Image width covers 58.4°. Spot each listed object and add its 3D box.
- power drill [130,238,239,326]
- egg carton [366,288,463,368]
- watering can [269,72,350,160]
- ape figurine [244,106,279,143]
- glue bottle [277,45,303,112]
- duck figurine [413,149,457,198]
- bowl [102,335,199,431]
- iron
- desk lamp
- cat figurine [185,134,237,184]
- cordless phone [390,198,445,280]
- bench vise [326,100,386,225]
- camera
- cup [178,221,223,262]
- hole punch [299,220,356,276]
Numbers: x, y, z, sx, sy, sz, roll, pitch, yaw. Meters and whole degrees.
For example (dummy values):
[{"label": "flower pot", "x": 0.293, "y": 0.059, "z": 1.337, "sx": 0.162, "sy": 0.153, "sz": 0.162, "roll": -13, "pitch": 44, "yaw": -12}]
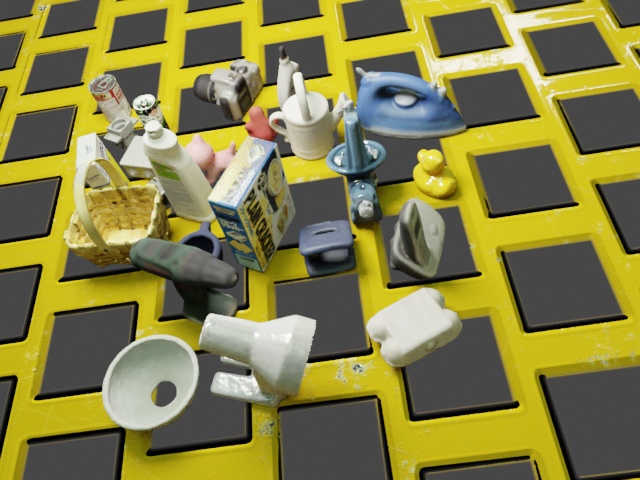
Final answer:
[{"label": "power drill", "x": -0.219, "y": 0.076, "z": 1.013, "sx": 0.229, "sy": 0.209, "sz": 0.076, "roll": 18, "pitch": 61, "yaw": 20}, {"label": "egg carton", "x": 0.163, "y": 0.151, "z": 0.987, "sx": 0.150, "sy": 0.069, "sz": 0.107, "roll": -28, "pitch": 56, "yaw": -10}, {"label": "watering can", "x": -0.022, "y": -0.276, "z": 1.230, "sx": 0.173, "sy": 0.194, "sz": 0.100, "roll": -26, "pitch": 56, "yaw": -9}, {"label": "ape figurine", "x": -0.136, "y": -0.267, "z": 1.304, "sx": 0.077, "sy": 0.092, "sz": 0.076, "roll": -4, "pitch": 56, "yaw": 7}, {"label": "glue bottle", "x": -0.072, "y": -0.373, "z": 1.316, "sx": 0.037, "sy": 0.173, "sz": 0.078, "roll": 28, "pitch": 65, "yaw": 25}, {"label": "duck figurine", "x": 0.235, "y": -0.143, "z": 1.165, "sx": 0.077, "sy": 0.086, "sz": 0.104, "roll": -34, "pitch": 58, "yaw": -14}, {"label": "bowl", "x": -0.279, "y": 0.252, "z": 0.984, "sx": 0.167, "sy": 0.075, "sz": 0.167, "roll": -4, "pitch": 56, "yaw": 6}, {"label": "iron", "x": 0.194, "y": -0.308, "z": 1.250, "sx": 0.257, "sy": 0.142, "sz": 0.119, "roll": 11, "pitch": 58, "yaw": 16}, {"label": "desk lamp", "x": -0.096, "y": 0.190, "z": 0.913, "sx": 0.203, "sy": 0.214, "sz": 0.118, "roll": 6, "pitch": 57, "yaw": 13}, {"label": "cat figurine", "x": -0.237, "y": -0.183, "z": 1.247, "sx": 0.128, "sy": 0.118, "sz": 0.067, "roll": -12, "pitch": 55, "yaw": 1}, {"label": "cordless phone", "x": 0.177, "y": -0.029, "z": 1.036, "sx": 0.094, "sy": 0.185, "sz": 0.147, "roll": 8, "pitch": 58, "yaw": 14}, {"label": "bench vise", "x": 0.085, "y": -0.150, "z": 1.112, "sx": 0.121, "sy": 0.220, "sz": 0.207, "roll": -24, "pitch": 56, "yaw": -8}, {"label": "camera", "x": -0.230, "y": -0.380, "z": 1.390, "sx": 0.136, "sy": 0.101, "sz": 0.143, "roll": 17, "pitch": 60, "yaw": 19}, {"label": "cup", "x": -0.223, "y": 0.032, "z": 1.112, "sx": 0.091, "sy": 0.095, "sz": 0.118, "roll": 1, "pitch": 56, "yaw": 10}, {"label": "hole punch", "x": 0.010, "y": 0.004, "z": 1.098, "sx": 0.108, "sy": 0.091, "sz": 0.101, "roll": -11, "pitch": 55, "yaw": 1}]
